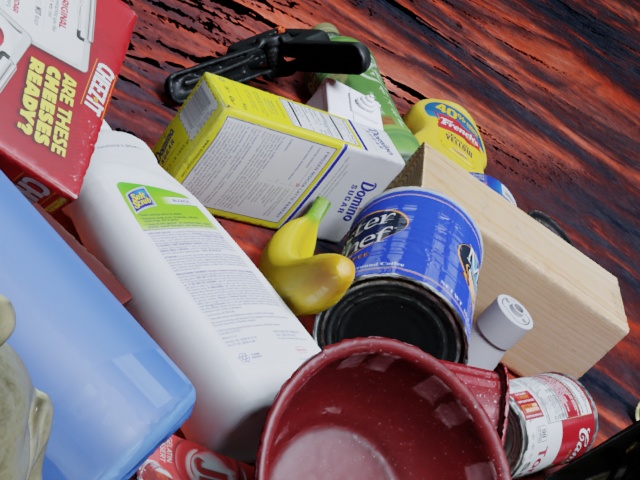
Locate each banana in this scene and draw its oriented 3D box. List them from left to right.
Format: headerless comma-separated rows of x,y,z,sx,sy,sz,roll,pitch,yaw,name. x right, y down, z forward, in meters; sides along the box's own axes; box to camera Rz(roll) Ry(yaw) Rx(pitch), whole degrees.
-0.014,0.016,0.701,0.037,0.070,0.198,27,10,-12,banana

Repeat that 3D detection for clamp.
-0.048,-0.156,0.918,0.164,0.036,0.210,-10,18,-2,clamp

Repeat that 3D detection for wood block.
0.139,0.026,0.872,0.206,0.091,0.090,34,28,-11,wood block

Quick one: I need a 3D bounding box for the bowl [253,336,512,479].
0.023,0.133,0.538,0.161,0.055,0.162,14,64,-31,bowl

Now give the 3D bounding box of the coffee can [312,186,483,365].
0.058,0.036,0.744,0.103,0.103,0.140,37,28,-7,coffee can

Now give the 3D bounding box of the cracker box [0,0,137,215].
-0.221,-0.125,0.602,0.213,0.072,0.164,37,43,-31,cracker box

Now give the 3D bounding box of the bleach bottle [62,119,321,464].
-0.085,0.016,0.646,0.102,0.068,0.251,3,43,-49,bleach bottle

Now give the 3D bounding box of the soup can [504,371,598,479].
0.141,0.130,0.747,0.102,0.069,0.068,1,47,-49,soup can

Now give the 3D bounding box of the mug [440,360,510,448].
0.061,0.120,0.630,0.081,0.093,0.117,11,44,1,mug

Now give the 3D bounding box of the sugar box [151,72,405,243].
-0.031,-0.055,0.780,0.175,0.093,0.048,11,39,-43,sugar box

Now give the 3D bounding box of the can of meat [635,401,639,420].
0.339,0.172,0.941,0.083,0.058,0.102,4,45,-52,can of meat

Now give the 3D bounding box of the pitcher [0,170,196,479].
-0.180,0.029,0.460,0.243,0.149,0.145,45,13,2,pitcher

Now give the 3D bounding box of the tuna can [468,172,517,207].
0.129,-0.015,0.924,0.086,0.086,0.033,34,27,-12,tuna can

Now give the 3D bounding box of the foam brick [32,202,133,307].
-0.149,0.028,0.560,0.078,0.051,0.052,43,27,6,foam brick

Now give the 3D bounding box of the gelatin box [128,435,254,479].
-0.065,0.140,0.522,0.073,0.030,0.089,27,31,-24,gelatin box

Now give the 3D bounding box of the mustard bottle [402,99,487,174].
0.122,-0.090,1.054,0.096,0.058,0.191,35,28,-12,mustard bottle
